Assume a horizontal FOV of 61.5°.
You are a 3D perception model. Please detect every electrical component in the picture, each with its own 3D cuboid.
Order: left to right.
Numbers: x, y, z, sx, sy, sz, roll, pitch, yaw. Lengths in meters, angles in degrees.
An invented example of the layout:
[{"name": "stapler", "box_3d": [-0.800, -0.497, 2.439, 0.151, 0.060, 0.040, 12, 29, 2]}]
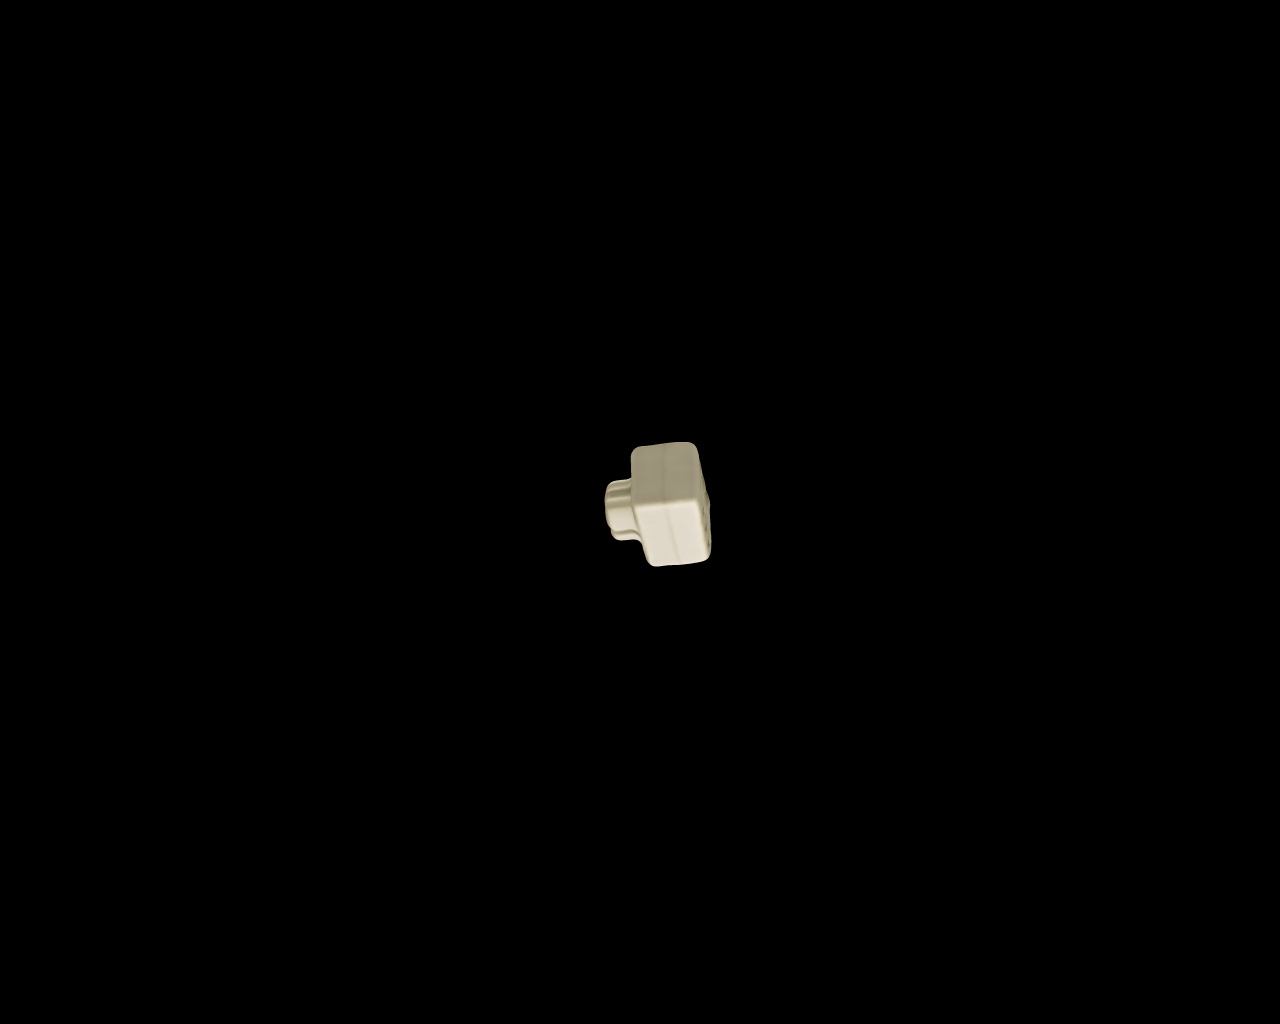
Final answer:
[{"name": "electrical component", "box_3d": [0.001, -0.003, 0.650, 0.077, 0.047, 0.065, -5, -36, 8]}]
